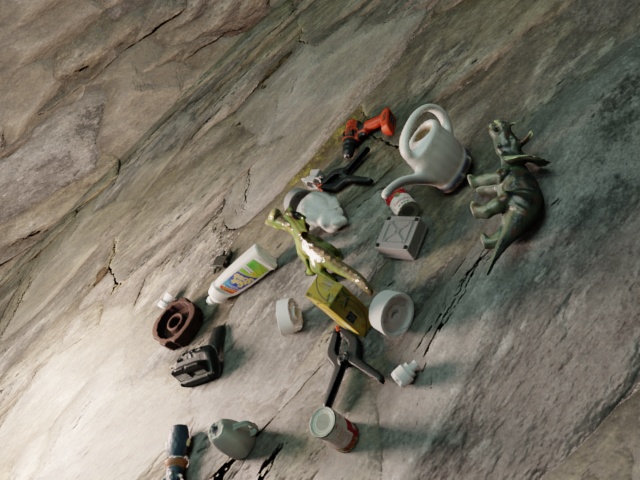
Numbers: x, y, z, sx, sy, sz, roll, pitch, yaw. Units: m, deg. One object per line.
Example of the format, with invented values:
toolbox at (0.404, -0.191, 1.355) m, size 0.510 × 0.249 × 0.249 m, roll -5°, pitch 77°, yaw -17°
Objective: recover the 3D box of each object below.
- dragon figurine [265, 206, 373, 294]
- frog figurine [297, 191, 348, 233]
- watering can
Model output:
dragon figurine at (-0.025, 0.006, 1.439) m, size 0.123 × 0.238 × 0.414 m, roll -48°, pitch 37°, yaw -14°
frog figurine at (0.005, -0.080, 1.583) m, size 0.138 × 0.121 × 0.161 m, roll -28°, pitch 25°, yaw -15°
watering can at (0.290, -0.204, 1.386) m, size 0.103 × 0.222 × 0.353 m, roll -15°, pitch 44°, yaw 57°
